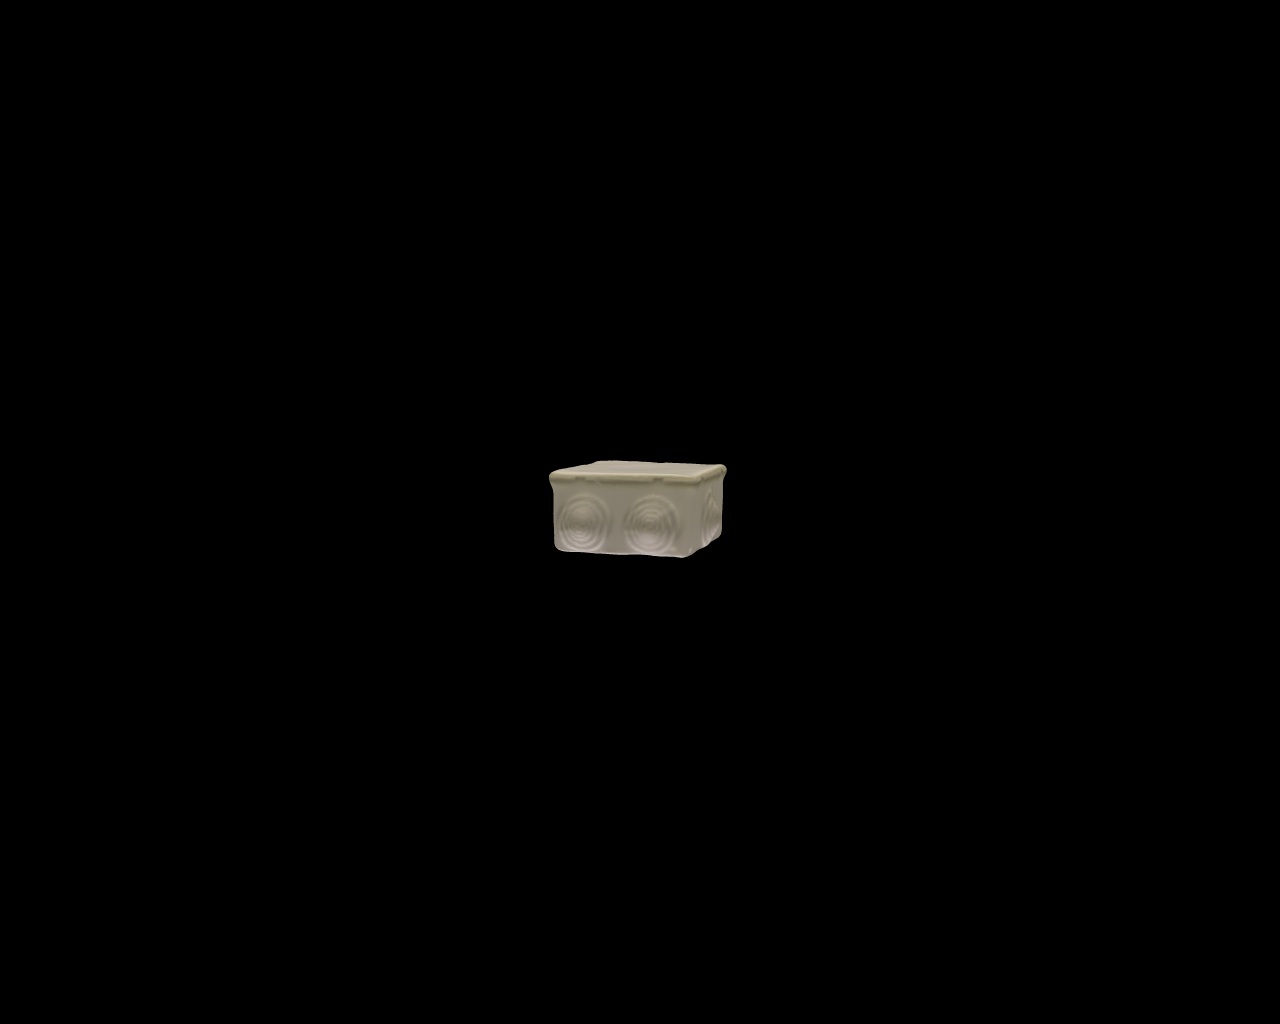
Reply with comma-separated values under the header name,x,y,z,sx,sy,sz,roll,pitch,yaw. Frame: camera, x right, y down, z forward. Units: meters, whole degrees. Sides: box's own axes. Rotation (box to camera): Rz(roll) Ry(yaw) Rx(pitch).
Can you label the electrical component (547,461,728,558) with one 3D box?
name,x,y,z,sx,sy,sz,roll,pitch,yaw
electrical component,0.001,-0.003,0.650,0.100,0.048,0.100,2,8,18
